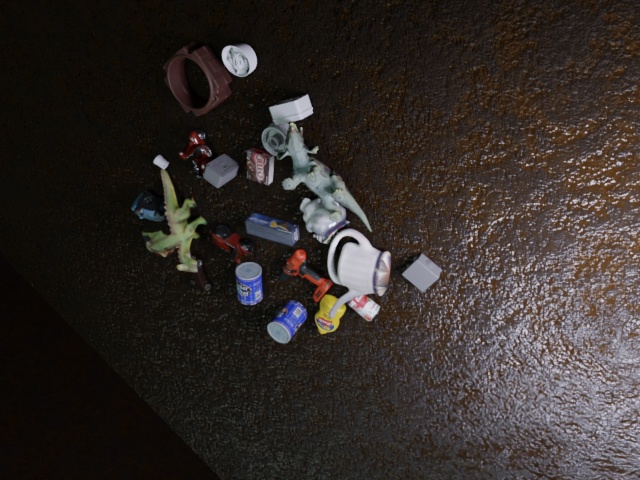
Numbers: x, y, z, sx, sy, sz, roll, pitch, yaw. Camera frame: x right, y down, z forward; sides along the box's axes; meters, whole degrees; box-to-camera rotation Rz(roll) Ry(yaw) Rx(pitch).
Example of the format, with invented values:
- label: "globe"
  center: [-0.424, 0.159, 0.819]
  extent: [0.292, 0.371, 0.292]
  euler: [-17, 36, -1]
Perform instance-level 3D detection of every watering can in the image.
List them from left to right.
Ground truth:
- label: "watering can"
  center: [0.126, 0.132, 1.737]
  extent: [0.225, 0.105, 0.342]
  euler: [13, 112, 27]

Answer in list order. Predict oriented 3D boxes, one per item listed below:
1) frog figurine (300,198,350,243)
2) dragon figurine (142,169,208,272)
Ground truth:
- label: "frog figurine"
  center: [0.005, -0.085, 1.683]
  extent: [0.136, 0.123, 0.160]
  euler: [-42, 83, 11]
- label: "dragon figurine"
  center: [-0.585, -0.052, 2.016]
  extent: [0.121, 0.247, 0.406]
  euler: [-15, 113, 44]
